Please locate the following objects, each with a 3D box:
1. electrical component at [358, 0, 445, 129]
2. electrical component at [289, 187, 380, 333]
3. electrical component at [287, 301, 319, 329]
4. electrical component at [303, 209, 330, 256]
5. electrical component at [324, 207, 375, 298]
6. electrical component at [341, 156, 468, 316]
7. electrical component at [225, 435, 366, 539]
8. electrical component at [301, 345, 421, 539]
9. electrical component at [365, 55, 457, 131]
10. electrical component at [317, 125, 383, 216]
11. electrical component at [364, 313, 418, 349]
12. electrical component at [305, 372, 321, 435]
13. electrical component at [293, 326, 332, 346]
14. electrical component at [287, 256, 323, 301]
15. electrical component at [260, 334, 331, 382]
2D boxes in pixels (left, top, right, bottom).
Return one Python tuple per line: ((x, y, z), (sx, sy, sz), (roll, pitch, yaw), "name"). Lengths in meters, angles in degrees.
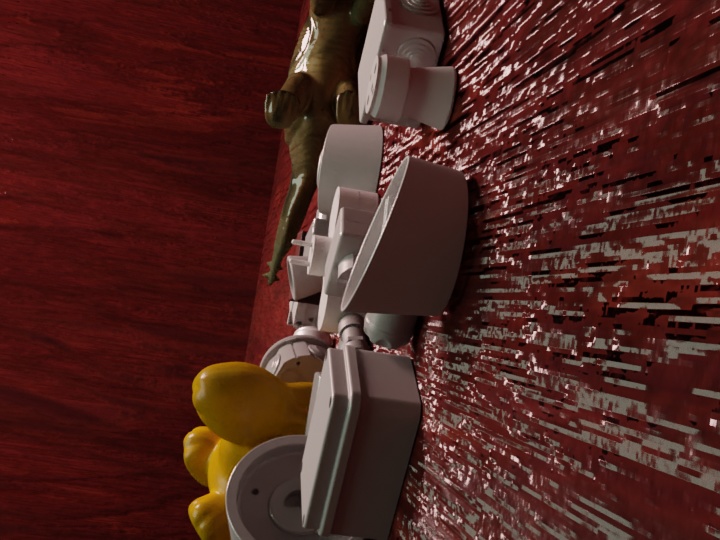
((0.032, -0.168, 0.841), (0.099, 0.048, 0.099), (-92, 13, -53), "electrical component")
((-0.027, -0.011, 0.982), (0.052, 0.074, 0.138), (120, 157, -68), "electrical component")
((-0.056, 0.038, 1.242), (0.063, 0.042, 0.081), (-103, 22, -61), "electrical component")
((-0.029, -0.041, 1.121), (0.065, 0.047, 0.076), (125, 153, -71), "electrical component")
((0.000, 0.000, 0.872), (0.076, 0.047, 0.065), (-90, 13, -52), "electrical component")
((0.028, -0.019, 0.648), (0.099, 0.064, 0.099), (-171, 90, -82), "electrical component")
((-0.045, 0.183, 0.788), (0.060, 0.108, 0.108), (99, 174, -47), "electrical component")
((-0.002, 0.116, 0.724), (0.078, 0.057, 0.113), (-99, 20, -64), "electrical component")
((0.035, -0.123, 0.745), (0.045, 0.055, 0.045), (-171, 90, -82), "electrical component")
((-0.008, -0.096, 1.065), (0.099, 0.064, 0.099), (8, -90, -84), "electrical component")
((0.025, 0.021, 0.726), (0.035, 0.035, 0.061), (-97, 21, -63), "electrical component")
((-0.014, 0.118, 0.836), (0.077, 0.047, 0.065), (178, 101, -82), "electrical component")
((-0.053, 0.094, 1.139), (0.045, 0.045, 0.055), (110, 167, -52), "electrical component")
((-0.036, 0.003, 1.049), (0.044, 0.065, 0.044), (171, 90, -81), "electrical component")
((-0.055, 0.106, 1.023), (0.051, 0.080, 0.080), (-122, 42, -70), "electrical component")
